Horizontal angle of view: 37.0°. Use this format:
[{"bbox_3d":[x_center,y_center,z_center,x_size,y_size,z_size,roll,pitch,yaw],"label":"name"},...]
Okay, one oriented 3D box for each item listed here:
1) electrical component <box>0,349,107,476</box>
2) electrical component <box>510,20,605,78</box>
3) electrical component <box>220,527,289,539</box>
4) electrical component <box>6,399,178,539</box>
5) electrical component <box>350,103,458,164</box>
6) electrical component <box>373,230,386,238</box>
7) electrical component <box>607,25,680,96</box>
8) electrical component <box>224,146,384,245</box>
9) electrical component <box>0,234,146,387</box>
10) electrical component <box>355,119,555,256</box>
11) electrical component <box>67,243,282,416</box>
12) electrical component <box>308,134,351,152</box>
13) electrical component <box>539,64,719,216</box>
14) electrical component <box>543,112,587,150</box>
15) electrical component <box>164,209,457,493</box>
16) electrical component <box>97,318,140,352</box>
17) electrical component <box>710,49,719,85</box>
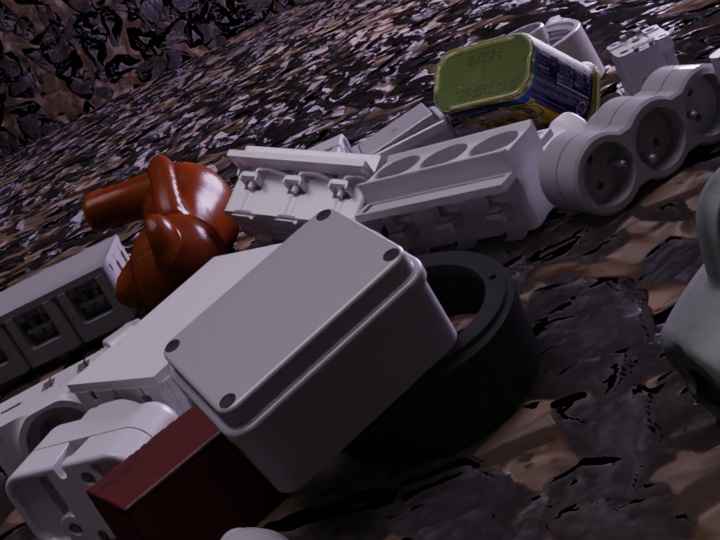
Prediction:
[{"bbox_3d":[-0.194,0.100,0.709,0.089,0.050,0.055,-28,19,-2],"label":"electrical component"},{"bbox_3d":[0.154,-0.182,0.948,0.108,0.060,0.108,-24,20,9],"label":"electrical component"},{"bbox_3d":[-0.045,0.129,0.454,0.043,0.043,0.062,-31,18,-10],"label":"electrical component"},{"bbox_3d":[-0.141,0.112,0.604,0.095,0.053,0.059,-17,22,28],"label":"electrical component"},{"bbox_3d":[0.033,-0.087,0.867,0.096,0.061,0.061,-27,20,2],"label":"electrical component"},{"bbox_3d":[0.000,0.000,0.726,0.040,0.040,0.046,-19,27,23],"label":"electrical component"},{"bbox_3d":[0.206,-0.136,0.761,0.042,0.063,0.081,-25,20,9],"label":"electrical component"},{"bbox_3d":[-0.038,-0.053,0.823,0.121,0.078,0.063,8,66,30],"label":"electrical component"},{"bbox_3d":[-0.269,0.040,0.941,0.150,0.061,0.089,-26,19,5],"label":"electrical component"},{"bbox_3d":[0.068,-0.052,0.730,0.121,0.063,0.078,-10,26,41],"label":"electrical component"},{"bbox_3d":[-0.095,0.051,0.687,0.089,0.061,0.150,-10,26,42],"label":"electrical component"},{"bbox_3d":[-0.032,-0.073,0.927,0.059,0.053,0.095,-23,20,11],"label":"electrical component"},{"bbox_3d":[0.171,-0.086,0.698,0.138,0.052,0.074,-34,20,-17],"label":"electrical component"},{"bbox_3d":[0.138,-0.081,0.749,0.046,0.040,0.040,-39,22,-13],"label":"electrical component"},{"bbox_3d":[-0.024,0.033,0.492,0.113,0.057,0.078,-42,37,-12],"label":"electrical component"},{"bbox_3d":[-0.172,0.067,0.775,0.062,0.043,0.043,-37,21,-22],"label":"electrical component"},{"bbox_3d":[0.272,-0.129,0.667,0.089,0.055,0.050,-35,21,-20],"label":"electrical component"}]
